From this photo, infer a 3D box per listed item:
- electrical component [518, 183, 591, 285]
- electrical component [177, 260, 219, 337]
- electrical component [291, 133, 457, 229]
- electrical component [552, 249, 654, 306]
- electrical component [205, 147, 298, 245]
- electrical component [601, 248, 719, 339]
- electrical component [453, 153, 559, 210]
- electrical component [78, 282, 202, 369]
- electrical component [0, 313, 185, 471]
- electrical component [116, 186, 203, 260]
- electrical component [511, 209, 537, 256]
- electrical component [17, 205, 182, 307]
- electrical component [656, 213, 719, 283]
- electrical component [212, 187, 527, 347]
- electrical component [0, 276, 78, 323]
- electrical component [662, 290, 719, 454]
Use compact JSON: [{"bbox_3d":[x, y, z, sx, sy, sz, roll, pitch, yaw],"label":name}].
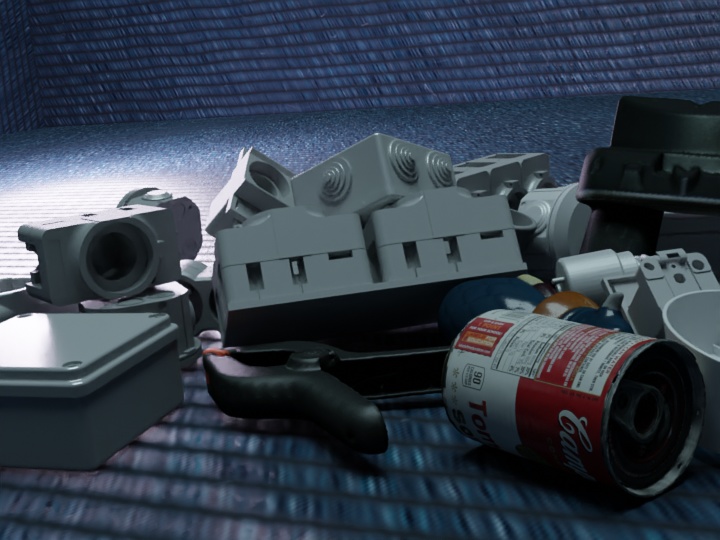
[{"bbox_3d":[0.158,-0.026,0.822,0.080,0.080,0.051,-15,11,-39],"label":"electrical component"},{"bbox_3d":[-0.126,0.018,0.797,0.138,0.052,0.073,-3,12,7],"label":"electrical component"},{"bbox_3d":[0.012,-0.051,0.742,0.100,0.048,0.100,-24,-21,36],"label":"electrical component"},{"bbox_3d":[0.152,0.007,0.639,0.078,0.040,0.040,-11,13,-1],"label":"electrical component"},{"bbox_3d":[-0.050,-0.028,0.809,0.121,0.063,0.078,31,34,-20],"label":"electrical component"},{"bbox_3d":[0.167,0.027,0.582,0.042,0.063,0.081,-9,53,-11],"label":"electrical component"},{"bbox_3d":[0.104,-0.043,0.890,0.062,0.089,0.150,4,16,37],"label":"electrical component"},{"bbox_3d":[-0.146,0.040,0.706,0.080,0.051,0.080,-5,12,1],"label":"electrical component"},{"bbox_3d":[-0.169,0.064,0.594,0.109,0.056,0.109,-1,13,18],"label":"electrical component"},{"bbox_3d":[-0.190,-0.037,1.010,0.051,0.080,0.080,11,20,37],"label":"electrical component"},{"bbox_3d":[0.102,-0.009,0.796,0.044,0.065,0.044,10,22,-4],"label":"electrical component"},{"bbox_3d":[-0.167,-0.011,0.701,0.089,0.050,0.056,-13,14,-34],"label":"electrical component"},{"bbox_3d":[0.257,-0.018,0.793,0.113,0.057,0.078,-3,12,9],"label":"electrical component"},{"bbox_3d":[0.000,0.000,0.705,0.186,0.060,0.105,-8,-17,-12],"label":"electrical component"},{"bbox_3d":[-0.238,0.039,0.727,0.054,0.059,0.095,5,16,40],"label":"electrical component"},{"bbox_3d":[0.193,0.048,0.501,0.099,0.064,0.099,-5,12,1],"label":"electrical component"}]
